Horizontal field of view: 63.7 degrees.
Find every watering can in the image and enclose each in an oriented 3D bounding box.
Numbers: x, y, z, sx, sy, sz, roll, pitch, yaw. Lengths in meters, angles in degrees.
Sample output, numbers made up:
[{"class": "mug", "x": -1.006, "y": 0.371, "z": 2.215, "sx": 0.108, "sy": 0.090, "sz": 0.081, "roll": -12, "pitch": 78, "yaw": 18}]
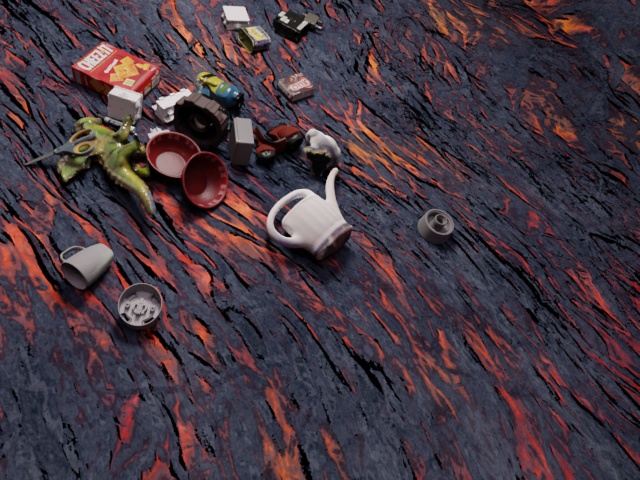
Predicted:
[{"class": "watering can", "x": 0.005, "y": -0.076, "z": 1.510, "sx": 0.226, "sy": 0.102, "sz": 0.353, "roll": 42, "pitch": 55, "yaw": 12}]

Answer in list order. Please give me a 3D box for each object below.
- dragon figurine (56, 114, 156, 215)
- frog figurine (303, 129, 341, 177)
[{"class": "dragon figurine", "x": -0.605, "y": -0.213, "z": 1.443, "sx": 0.243, "sy": 0.119, "sz": 0.419, "roll": -16, "pitch": 58, "yaw": -7}, {"class": "frog figurine", "x": 0.010, "y": -0.303, "z": 1.673, "sx": 0.135, "sy": 0.121, "sz": 0.163, "roll": 43, "pitch": 36, "yaw": -27}]
